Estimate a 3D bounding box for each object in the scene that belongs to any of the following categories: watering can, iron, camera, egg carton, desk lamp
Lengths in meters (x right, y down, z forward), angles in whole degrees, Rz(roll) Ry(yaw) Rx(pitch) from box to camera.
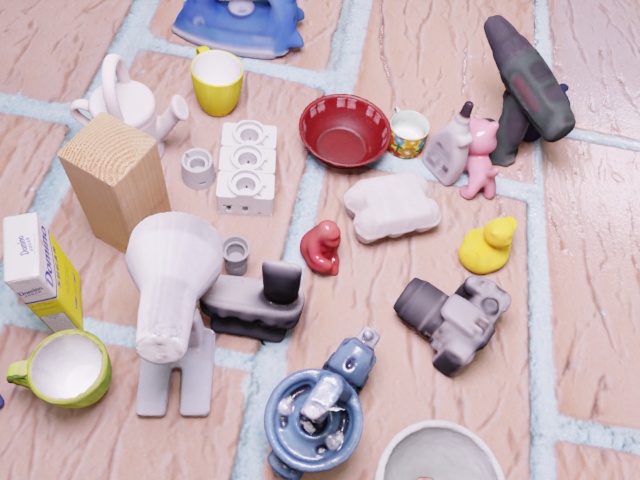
[{"bbox_3d":[-0.297,-0.204,0.893,0.173,0.194,0.101,-16,64,-16],"label":"watering can"},{"bbox_3d":[-0.154,-0.435,1.072,0.258,0.141,0.118,2,60,-6],"label":"iron"},{"bbox_3d":[0.189,0.101,0.838,0.136,0.101,0.143,36,63,13],"label":"camera"},{"bbox_3d":[0.117,-0.053,0.933,0.150,0.069,0.107,-13,63,-14],"label":"egg carton"},{"bbox_3d":[-0.183,0.099,0.725,0.118,0.213,0.203,1,61,-7],"label":"desk lamp"}]

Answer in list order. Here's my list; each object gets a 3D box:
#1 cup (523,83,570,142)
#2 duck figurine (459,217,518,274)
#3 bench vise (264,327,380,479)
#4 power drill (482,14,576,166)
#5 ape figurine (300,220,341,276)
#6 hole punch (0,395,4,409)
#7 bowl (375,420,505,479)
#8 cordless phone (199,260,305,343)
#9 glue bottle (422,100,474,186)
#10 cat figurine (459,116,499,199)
[{"bbox_3d":[0.405,-0.235,1.058,0.118,0.095,0.091,-38,71,-24],"label":"cup"},{"bbox_3d":[0.274,0.001,0.913,0.105,0.086,0.077,-35,70,-23],"label":"duck figurine"},{"bbox_3d":[0.004,0.180,0.700,0.121,0.220,0.207,17,60,3],"label":"bench vise"},{"bbox_3d":[0.326,-0.236,0.983,0.076,0.208,0.229,-25,67,-19],"label":"power drill"},{"bbox_3d":[0.008,0.003,0.874,0.076,0.092,0.078,33,62,12],"label":"ape figurine"},{"bbox_3d":[-0.469,0.192,0.706,0.108,0.091,0.101,36,63,13],"label":"hole punch"},{"bbox_3d":[0.145,0.319,0.724,0.167,0.075,0.167,3,60,-5],"label":"bowl"},{"bbox_3d":[-0.091,0.061,0.775,0.147,0.185,0.094,6,60,-4],"label":"cordless phone"},{"bbox_3d":[0.222,-0.167,0.951,0.037,0.173,0.078,-28,67,-20],"label":"glue bottle"},{"bbox_3d":[0.275,-0.150,0.981,0.067,0.118,0.127,-6,62,-10],"label":"cat figurine"}]
